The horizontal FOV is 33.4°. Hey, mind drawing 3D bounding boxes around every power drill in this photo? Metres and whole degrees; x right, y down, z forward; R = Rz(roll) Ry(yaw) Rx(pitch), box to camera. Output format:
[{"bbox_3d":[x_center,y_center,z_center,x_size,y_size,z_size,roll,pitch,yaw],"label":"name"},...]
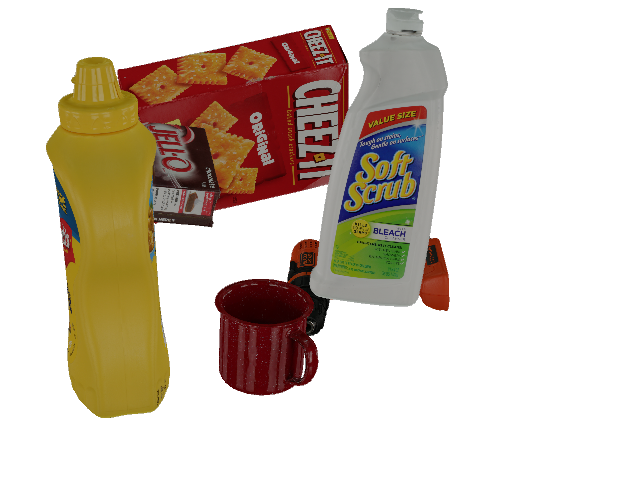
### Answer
[{"bbox_3d":[0.053,0.050,1.238,0.187,0.057,0.184,-2,28,1],"label":"power drill"}]

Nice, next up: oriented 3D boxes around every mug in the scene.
[{"bbox_3d":[-0.046,0.097,1.011,0.117,0.081,0.093,24,32,36],"label":"mug"}]

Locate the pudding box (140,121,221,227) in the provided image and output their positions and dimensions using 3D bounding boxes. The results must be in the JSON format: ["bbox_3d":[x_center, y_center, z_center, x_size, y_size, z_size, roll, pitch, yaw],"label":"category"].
[{"bbox_3d":[-0.133,-0.057,0.864,0.090,0.039,0.113,4,34,-16],"label":"pudding box"}]

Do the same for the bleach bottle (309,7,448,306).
[{"bbox_3d":[0.051,-0.072,0.918,0.102,0.251,0.068,7,18,6],"label":"bleach bottle"}]

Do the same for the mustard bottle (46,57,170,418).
[{"bbox_3d":[-0.116,-0.005,0.587,0.058,0.192,0.096,-5,26,-13],"label":"mustard bottle"}]

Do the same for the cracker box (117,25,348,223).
[{"bbox_3d":[-0.080,-0.111,1.062,0.213,0.072,0.164,-13,-39,-9],"label":"cracker box"}]
